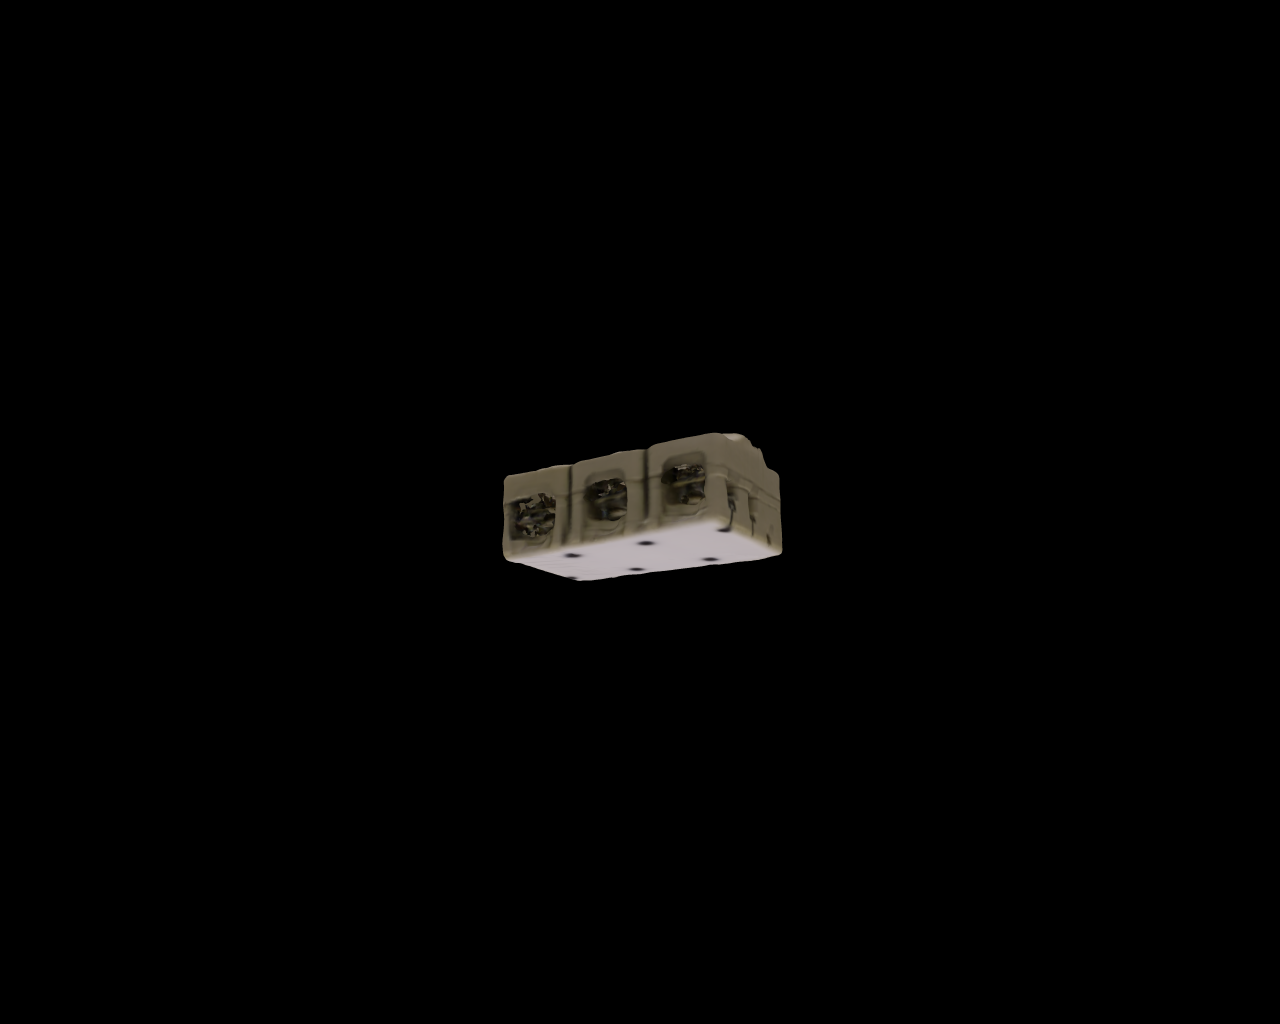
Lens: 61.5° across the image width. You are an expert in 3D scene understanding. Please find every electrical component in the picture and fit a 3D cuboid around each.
[{"bbox_3d":[0.001,-0.003,0.650,0.150,0.062,0.089,-9,-19,29],"label":"electrical component"}]
